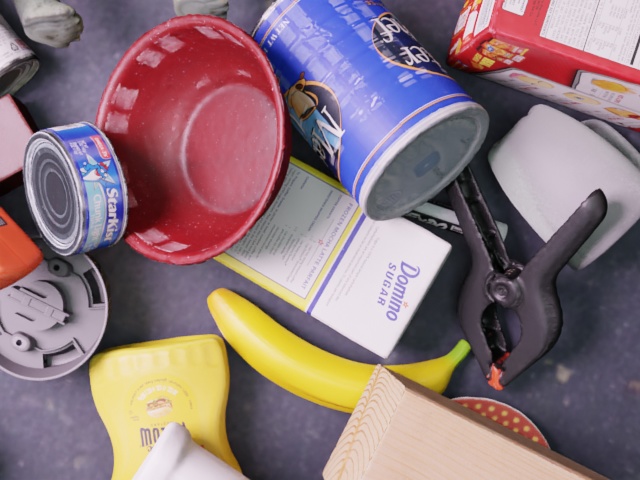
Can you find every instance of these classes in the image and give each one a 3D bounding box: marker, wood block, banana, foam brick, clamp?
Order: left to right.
[{"bbox_3d":[-0.234,-0.060,0.752,0.078,0.051,0.053,-29,91,-3],"label":"foam brick"},{"bbox_3d":[0.009,0.088,0.775,0.197,0.037,0.069,13,60,-6],"label":"banana"},{"bbox_3d":[0.078,-0.022,0.784,0.121,0.020,0.020,19,89,-3],"label":"marker"},{"bbox_3d":[0.117,0.175,0.722,0.206,0.090,0.091,27,90,-9],"label":"wood block"},{"bbox_3d":[0.128,0.022,0.755,0.120,0.039,0.171,30,123,34],"label":"clamp"}]

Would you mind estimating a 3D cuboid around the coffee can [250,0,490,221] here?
[{"bbox_3d":[0.030,-0.098,0.717,0.103,0.102,0.140,-37,68,-3],"label":"coffee can"}]

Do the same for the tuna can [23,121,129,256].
[{"bbox_3d":[-0.162,-0.033,0.702,0.033,0.086,0.086,-16,91,-37],"label":"tuna can"}]

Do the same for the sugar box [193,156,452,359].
[{"bbox_3d":[-0.005,0.001,0.755,0.176,0.048,0.093,31,89,5],"label":"sugar box"}]

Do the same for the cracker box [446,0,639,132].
[{"bbox_3d":[0.206,-0.125,0.719,0.213,0.164,0.072,18,91,-3],"label":"cracker box"}]

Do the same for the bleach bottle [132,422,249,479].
[{"bbox_3d":[-0.018,0.227,0.696,0.251,0.068,0.102,32,96,-3],"label":"bleach bottle"}]

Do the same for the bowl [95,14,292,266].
[{"bbox_3d":[-0.074,-0.063,0.704,0.162,0.055,0.162,-2,86,34],"label":"bowl"}]

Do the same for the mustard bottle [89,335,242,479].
[{"bbox_3d":[-0.103,0.167,0.755,0.096,0.058,0.191,-8,91,-2],"label":"mustard bottle"}]

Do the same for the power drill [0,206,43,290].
[{"bbox_3d":[-0.266,0.055,0.711,0.184,0.057,0.188,45,113,5],"label":"power drill"}]

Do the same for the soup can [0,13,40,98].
[{"bbox_3d":[-0.253,-0.145,0.744,0.068,0.068,0.102,-39,92,-3],"label":"soup can"}]
